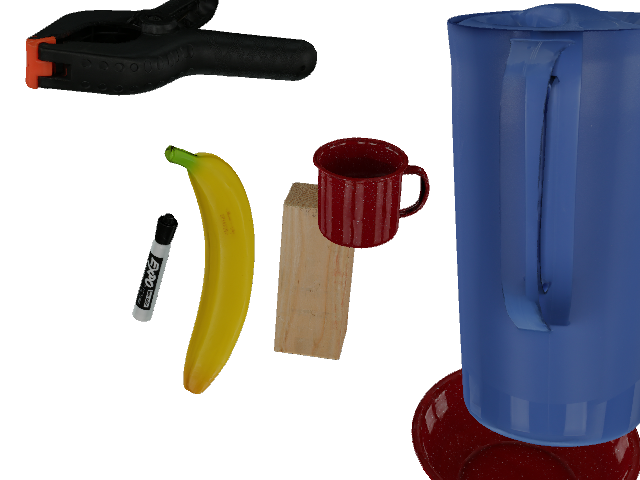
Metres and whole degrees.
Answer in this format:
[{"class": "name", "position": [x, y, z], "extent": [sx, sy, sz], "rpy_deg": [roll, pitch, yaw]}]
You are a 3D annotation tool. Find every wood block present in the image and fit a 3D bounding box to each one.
[{"class": "wood block", "position": [-0.005, 0.039, 1.390], "extent": [0.090, 0.206, 0.090], "rpy_deg": [7, 23, 5]}]

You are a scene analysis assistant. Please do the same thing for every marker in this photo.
[{"class": "marker", "position": [-0.156, 0.026, 1.009], "extent": [0.020, 0.121, 0.020], "rpy_deg": [15, 32, -10]}]

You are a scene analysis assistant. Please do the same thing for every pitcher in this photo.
[{"class": "pitcher", "position": [0.133, -0.008, 0.602], "extent": [0.149, 0.243, 0.145], "rpy_deg": [-8, 17, -21]}]

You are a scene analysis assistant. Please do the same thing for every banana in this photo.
[{"class": "banana", "position": [-0.079, 0.016, 0.784], "extent": [0.069, 0.198, 0.037], "rpy_deg": [-16, 26, -29]}]

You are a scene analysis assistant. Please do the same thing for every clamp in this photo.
[{"class": "clamp", "position": [-0.101, -0.123, 0.646], "extent": [0.171, 0.039, 0.120], "rpy_deg": [-8, 30, -31]}]

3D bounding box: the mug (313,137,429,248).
[{"class": "mug", "position": [0.050, -0.047, 1.059], "extent": [0.117, 0.081, 0.093], "rpy_deg": [-5, 32, -9]}]

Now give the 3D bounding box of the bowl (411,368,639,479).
[{"class": "bowl", "position": [0.146, 0.159, 0.773], "extent": [0.162, 0.055, 0.162], "rpy_deg": [-1, 35, 0]}]
